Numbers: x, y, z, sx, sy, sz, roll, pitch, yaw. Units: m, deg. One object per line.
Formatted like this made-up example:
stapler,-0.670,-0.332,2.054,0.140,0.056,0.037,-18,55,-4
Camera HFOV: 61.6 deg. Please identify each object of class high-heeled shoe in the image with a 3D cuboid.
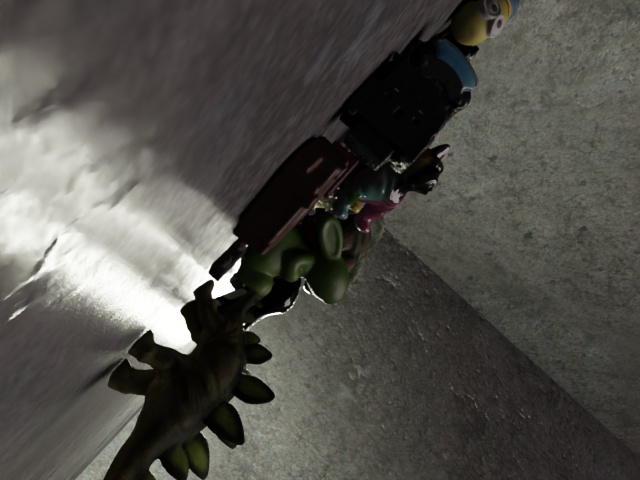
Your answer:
high-heeled shoe,-0.141,0.110,0.985,0.249,0.086,0.145,-2,-142,52

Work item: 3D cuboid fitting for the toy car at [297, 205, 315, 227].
toy car,-0.074,-0.010,0.983,0.202,0.053,0.089,-56,177,-18

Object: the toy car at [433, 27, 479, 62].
toy car,0.236,-0.339,0.979,0.056,0.073,0.202,-47,180,39

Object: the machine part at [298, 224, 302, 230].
machine part,-0.049,0.022,1.068,0.084,0.039,0.138,4,94,-83

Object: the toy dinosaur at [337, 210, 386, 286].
toy dinosaur,0.059,0.000,1.198,0.192,0.131,0.404,-65,172,3

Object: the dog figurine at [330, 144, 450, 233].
dog figurine,0.117,-0.125,0.954,0.219,0.108,0.192,-40,-136,17

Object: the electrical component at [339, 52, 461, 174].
electrical component,0.094,-0.153,0.685,0.134,0.115,0.058,-50,178,-13

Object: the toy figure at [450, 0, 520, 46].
toy figure,0.294,-0.400,0.941,0.089,0.082,0.180,-34,-165,51

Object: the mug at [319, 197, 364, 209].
mug,0.046,-0.118,1.101,0.081,0.110,0.107,-27,117,-77

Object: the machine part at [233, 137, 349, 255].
machine part,-0.034,-0.056,0.699,0.179,0.056,0.179,-47,-179,1

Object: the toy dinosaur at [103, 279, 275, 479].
toy dinosaur,-0.179,0.208,0.731,0.471,0.198,0.105,-50,178,-44

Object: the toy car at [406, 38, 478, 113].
toy car,0.147,-0.224,0.803,0.161,0.109,0.103,-38,-159,25

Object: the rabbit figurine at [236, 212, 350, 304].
rabbit figurine,-0.024,0.026,0.843,0.159,0.170,0.121,-60,-170,5

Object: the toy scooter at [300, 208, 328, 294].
toy scooter,-0.002,-0.003,0.953,0.184,0.075,0.135,-85,177,-62

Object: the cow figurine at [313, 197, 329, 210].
cow figurine,0.019,-0.093,1.282,0.127,0.085,0.195,-54,-178,-1

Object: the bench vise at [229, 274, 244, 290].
bench vise,-0.148,0.118,1.118,0.240,0.129,0.224,-56,180,15

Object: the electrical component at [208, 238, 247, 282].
electrical component,-0.132,0.028,0.779,0.063,0.021,0.094,-48,180,-29
